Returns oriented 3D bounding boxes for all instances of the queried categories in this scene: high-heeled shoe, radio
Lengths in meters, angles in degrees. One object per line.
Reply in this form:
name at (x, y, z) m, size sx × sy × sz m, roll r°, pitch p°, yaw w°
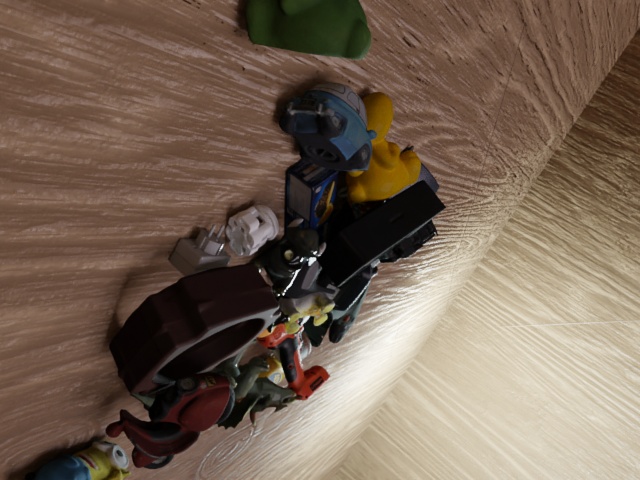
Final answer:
high-heeled shoe at (-0.002, -0.003, 1.029) m, size 0.145 × 0.086 × 0.248 m, roll 21°, pitch 82°, yaw -28°
radio at (0.106, -0.012, 0.953) m, size 0.229 × 0.073 × 0.131 m, roll -30°, pitch 171°, yaw -34°

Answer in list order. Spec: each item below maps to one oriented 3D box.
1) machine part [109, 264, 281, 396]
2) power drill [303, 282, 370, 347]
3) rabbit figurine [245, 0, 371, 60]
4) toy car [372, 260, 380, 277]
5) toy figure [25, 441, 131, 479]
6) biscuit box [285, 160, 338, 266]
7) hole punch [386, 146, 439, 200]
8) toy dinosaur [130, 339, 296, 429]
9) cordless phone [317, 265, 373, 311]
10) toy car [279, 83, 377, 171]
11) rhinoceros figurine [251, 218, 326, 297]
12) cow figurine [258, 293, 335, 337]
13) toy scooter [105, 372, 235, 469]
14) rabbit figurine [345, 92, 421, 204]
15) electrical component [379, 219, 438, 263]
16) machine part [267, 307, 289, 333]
machine part at (-0.172, 0.122, 0.754) m, size 0.201 × 0.087 × 0.201 m, roll -44°, pitch 161°, yaw 33°
power drill at (0.034, 0.190, 1.311) m, size 0.207 × 0.086 × 0.231 m, roll -10°, pitch 131°, yaw -53°
rabbit figurine at (0.006, -0.278, 0.546) m, size 0.121 × 0.159 × 0.170 m, roll -16°, pitch 123°, yaw -40°
toy car at (0.156, 0.003, 1.307) m, size 0.202 × 0.053 × 0.089 m, roll -45°, pitch 135°, yaw -21°
toy figure at (-0.366, 0.357, 0.799) m, size 0.089 × 0.082 × 0.180 m, roll -39°, pitch 168°, yaw 16°
biscuit box at (-0.017, -0.045, 0.908) m, size 0.063 × 0.059 × 0.202 m, roll -39°, pitch 153°, yaw -30°
hole punch at (0.190, -0.114, 1.168) m, size 0.142 × 0.092 × 0.115 m, roll -49°, pitch 153°, yaw 0°
toy dinosaur at (-0.206, 0.275, 0.949) m, size 0.404 × 0.131 × 0.192 m, roll 4°, pitch 120°, yaw -55°
cordless phone at (0.065, 0.053, 1.189) m, size 0.146 × 0.089 × 0.184 m, roll -57°, pitch -176°, yaw 36°
toy car at (0.016, -0.169, 0.765) m, size 0.161 × 0.109 × 0.103 m, roll 42°, pitch 63°, yaw -56°
rhinoceros figurine at (-0.049, 0.028, 0.857) m, size 0.112 × 0.073 × 0.190 m, roll -43°, pitch -179°, yaw -21°
cow figurine at (-0.065, 0.128, 1.044) m, size 0.167 × 0.098 × 0.068 m, roll -11°, pitch 140°, yaw -31°
toy scooter at (-0.215, 0.248, 0.752) m, size 0.184 × 0.075 × 0.135 m, roll -43°, pitch 139°, yaw 3°
rabbit figurine at (0.078, -0.158, 0.901) m, size 0.162 × 0.122 × 0.173 m, roll -26°, pitch 132°, yaw -31°
electrical component at (0.180, 0.001, 1.208) m, size 0.134 × 0.058 × 0.115 m, roll -32°, pitch -172°, yaw -25°
machine part at (-0.125, 0.132, 0.947) m, size 0.139 × 0.084 × 0.039 m, roll -15°, pitch 153°, yaw -42°
